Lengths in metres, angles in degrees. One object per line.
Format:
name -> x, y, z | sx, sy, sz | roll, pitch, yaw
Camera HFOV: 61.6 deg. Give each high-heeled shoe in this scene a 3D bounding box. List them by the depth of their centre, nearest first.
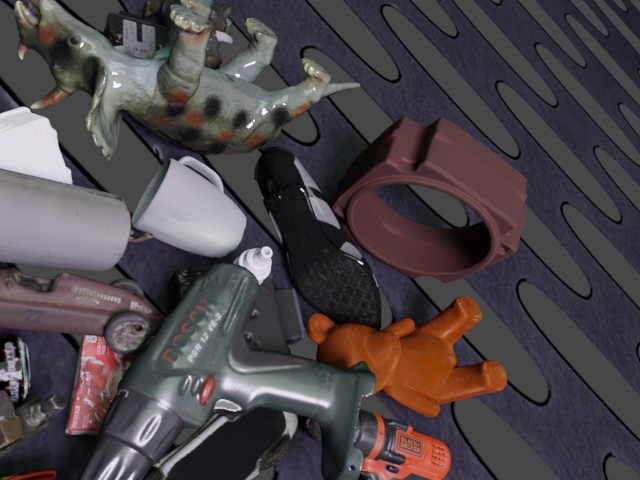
high-heeled shoe -> -0.001, -0.002, 0.673 | 0.248, 0.086, 0.145 | 57, 10, -21

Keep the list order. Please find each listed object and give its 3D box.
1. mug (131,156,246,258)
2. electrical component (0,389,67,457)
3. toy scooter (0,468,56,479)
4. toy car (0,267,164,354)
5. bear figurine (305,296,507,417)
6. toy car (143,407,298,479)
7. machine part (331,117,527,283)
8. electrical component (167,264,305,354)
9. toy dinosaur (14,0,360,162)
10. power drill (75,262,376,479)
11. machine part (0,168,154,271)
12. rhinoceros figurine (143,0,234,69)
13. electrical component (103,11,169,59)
mug -> -0.135, -0.034, 0.587 | 0.107, 0.081, 0.109 | 34, 41, -25
electrical component -> -0.253, 0.145, 0.406 | 0.045, 0.102, 0.078 | 58, 29, -2
toy scooter -> -0.256, 0.243, 0.363 | 0.135, 0.075, 0.184 | 24, 59, -20
toy car -> -0.235, 0.052, 0.464 | 0.202, 0.089, 0.053 | 11, 102, -25
bear figurine -> 0.090, 0.124, 0.592 | 0.195, 0.132, 0.120 | 21, 44, -39
toy car -> -0.101, 0.208, 0.489 | 0.202, 0.056, 0.073 | -34, 92, -38
machine part -> 0.131, -0.039, 0.666 | 0.201, 0.201, 0.087 | 33, 55, -14
electrical component -> -0.085, 0.085, 0.562 | 0.134, 0.058, 0.115 | -3, 69, -32
toy dinosaur -> -0.122, -0.160, 0.621 | 0.404, 0.192, 0.131 | 10, 39, -45
power drill -> -0.065, 0.145, 0.460 | 0.207, 0.086, 0.232 | 20, 56, -4
machine part -> -0.251, -0.018, 0.446 | 0.243, 0.079, 0.079 | 12, 57, -53
rhinoceros figurine -> -0.171, -0.309, 0.714 | 0.112, 0.073, 0.190 | 8, 59, -40
electrical component -> -0.224, -0.241, 0.655 | 0.075, 0.048, 0.119 | 9, 63, -29
